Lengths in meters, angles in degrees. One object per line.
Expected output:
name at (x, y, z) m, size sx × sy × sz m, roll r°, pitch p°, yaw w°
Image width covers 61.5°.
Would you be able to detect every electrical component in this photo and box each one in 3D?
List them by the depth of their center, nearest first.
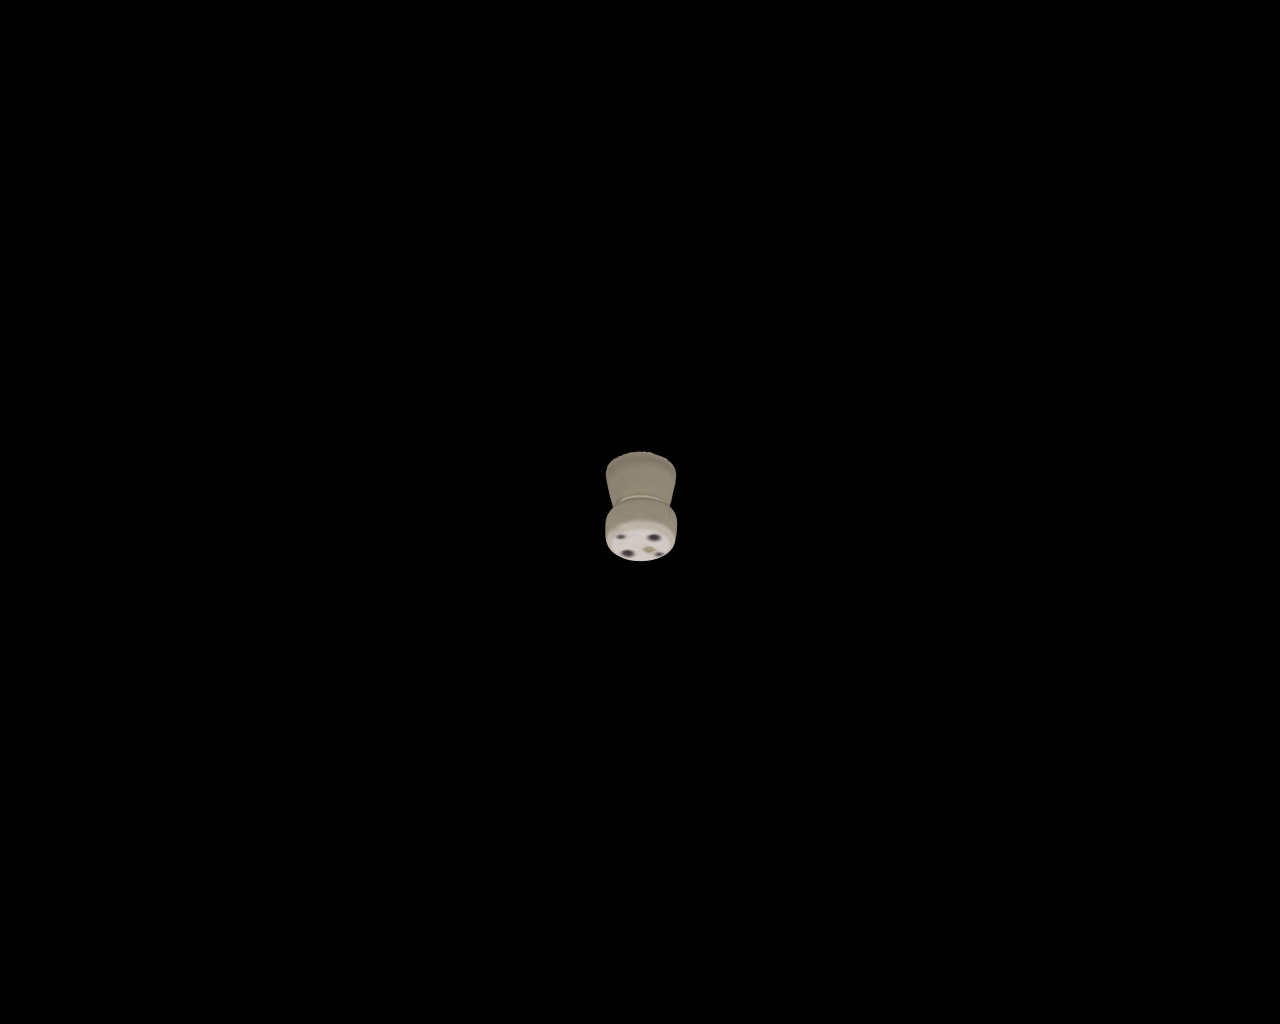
electrical component at (0.001, -0.003, 0.650) m, size 0.045 × 0.055 × 0.044 m, roll 0°, pitch -35°, yaw 0°
